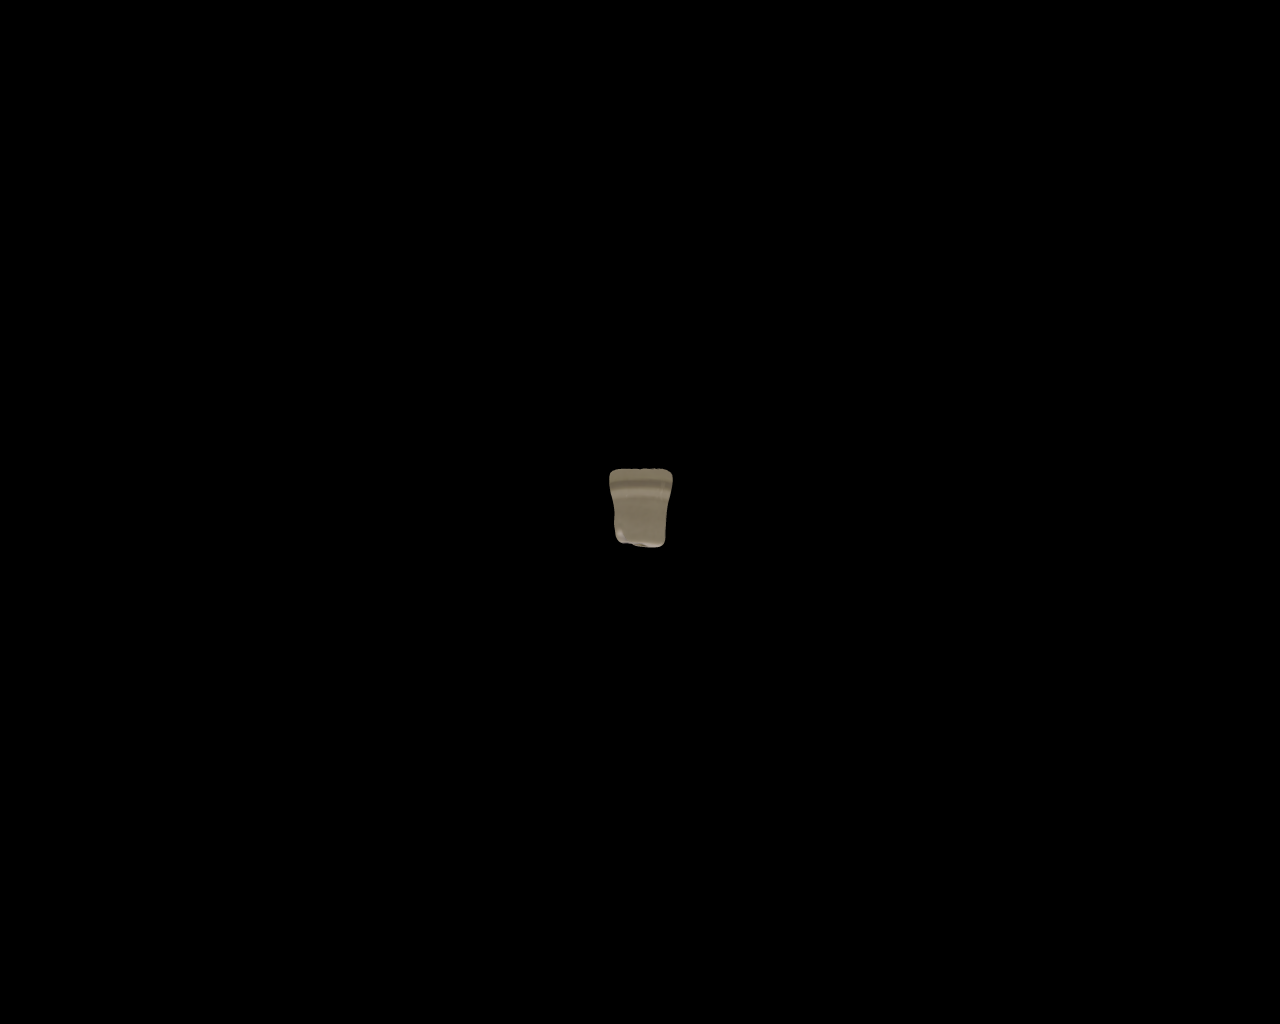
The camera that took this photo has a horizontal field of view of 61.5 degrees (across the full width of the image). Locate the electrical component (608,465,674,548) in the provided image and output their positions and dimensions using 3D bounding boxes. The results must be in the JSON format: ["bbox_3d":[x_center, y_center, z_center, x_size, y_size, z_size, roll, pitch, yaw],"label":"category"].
[{"bbox_3d":[0.001,-0.003,0.650,0.040,0.046,0.040,0,-7,0],"label":"electrical component"}]
